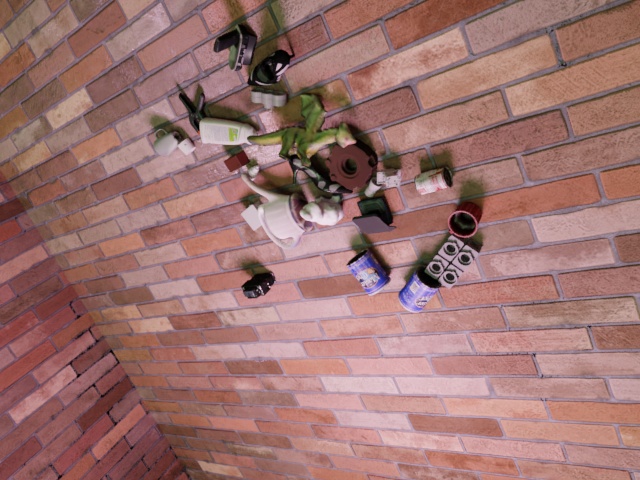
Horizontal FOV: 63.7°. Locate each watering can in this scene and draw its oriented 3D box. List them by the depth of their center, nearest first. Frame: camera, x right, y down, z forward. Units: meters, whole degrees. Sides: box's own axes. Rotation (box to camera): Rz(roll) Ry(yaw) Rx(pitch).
[{"bbox_3d":[-0.156,-0.122,1.954,0.222,0.106,0.344,-17,107,34],"label":"watering can"}]

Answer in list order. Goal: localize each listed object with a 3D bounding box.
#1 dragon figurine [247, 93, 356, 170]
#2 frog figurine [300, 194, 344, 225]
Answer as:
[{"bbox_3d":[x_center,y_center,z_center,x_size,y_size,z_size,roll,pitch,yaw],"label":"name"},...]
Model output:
[{"bbox_3d":[-0.065,-0.378,1.741,0.413,0.122,0.242,27,96,26],"label":"dragon figurine"},{"bbox_3d":[0.006,-0.092,1.836,0.138,0.162,0.120,14,125,26],"label":"frog figurine"}]
